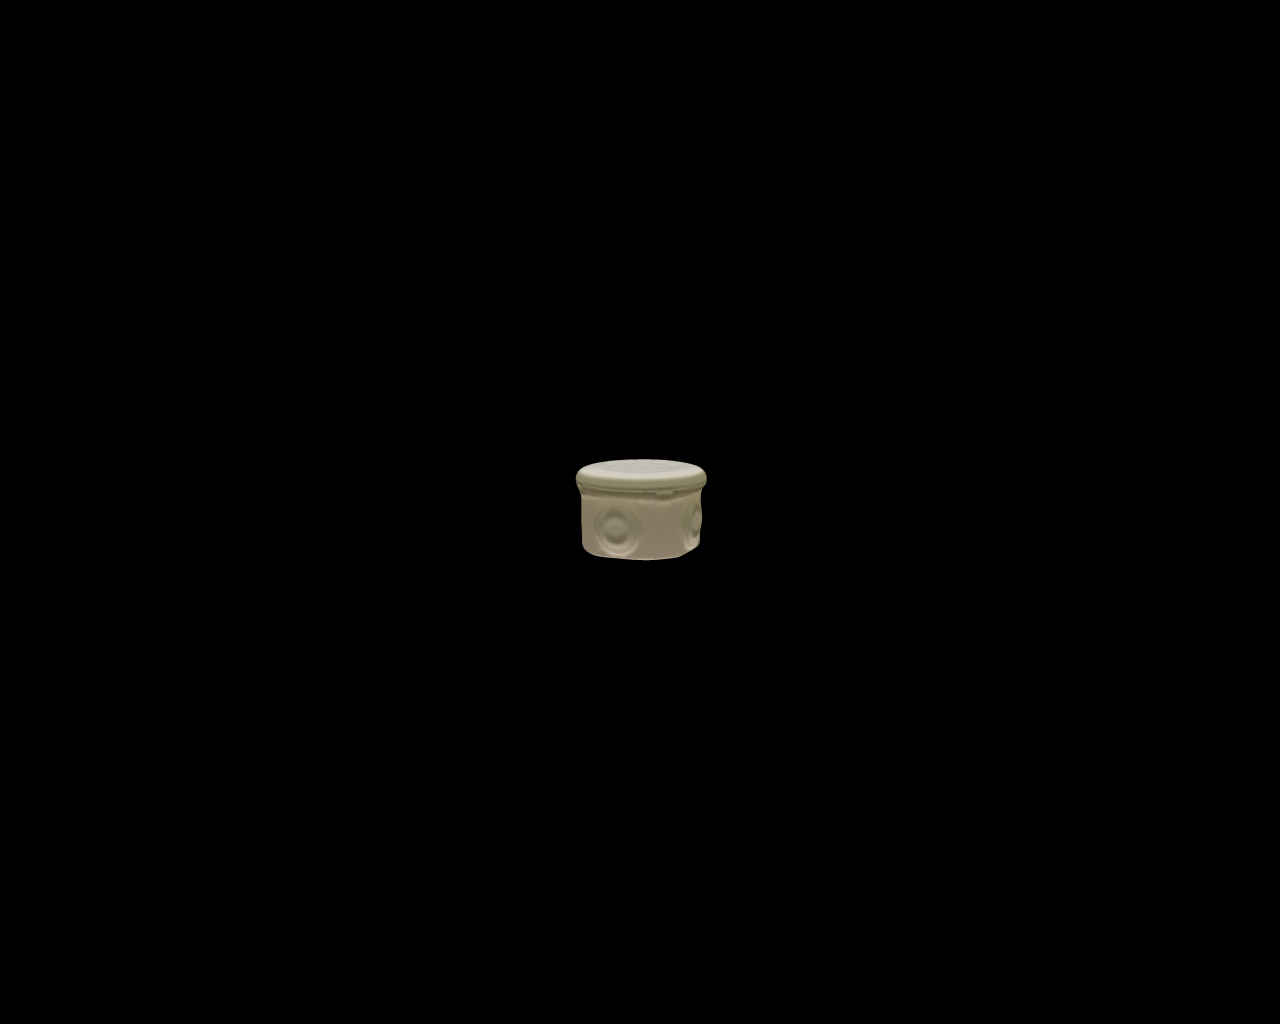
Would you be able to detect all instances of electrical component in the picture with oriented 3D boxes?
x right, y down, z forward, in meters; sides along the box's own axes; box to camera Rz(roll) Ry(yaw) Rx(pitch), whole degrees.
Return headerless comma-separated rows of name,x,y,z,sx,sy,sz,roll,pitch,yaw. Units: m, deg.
electrical component,0.001,-0.003,0.650,0.080,0.051,0.080,0,11,0
